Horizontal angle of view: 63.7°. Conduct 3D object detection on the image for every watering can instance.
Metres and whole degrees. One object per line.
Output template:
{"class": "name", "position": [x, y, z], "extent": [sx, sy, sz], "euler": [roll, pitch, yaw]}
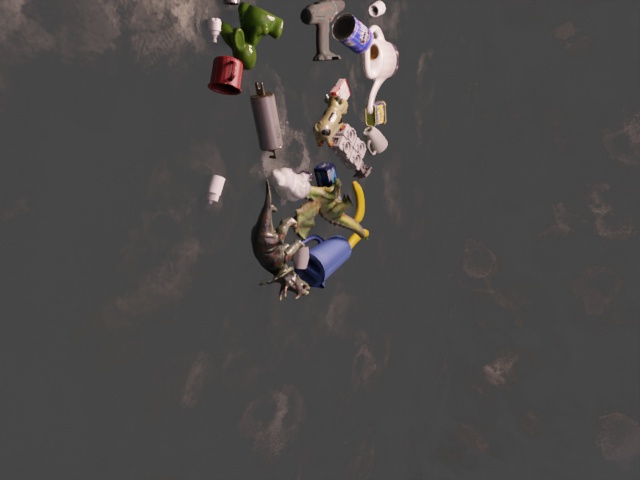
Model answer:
{"class": "watering can", "position": [0.237, -0.695, 2.114], "extent": [0.104, 0.344, 0.226], "euler": [8, 17, 32]}

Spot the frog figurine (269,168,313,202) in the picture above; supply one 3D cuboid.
{"class": "frog figurine", "position": [-0.105, -0.177, 1.673], "extent": [0.138, 0.121, 0.161], "euler": [31, 22, 6]}

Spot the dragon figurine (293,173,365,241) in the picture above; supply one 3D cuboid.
{"class": "dragon figurine", "position": [0.006, -0.094, 1.875], "extent": [0.244, 0.403, 0.124], "euler": [-33, 31, -7]}
